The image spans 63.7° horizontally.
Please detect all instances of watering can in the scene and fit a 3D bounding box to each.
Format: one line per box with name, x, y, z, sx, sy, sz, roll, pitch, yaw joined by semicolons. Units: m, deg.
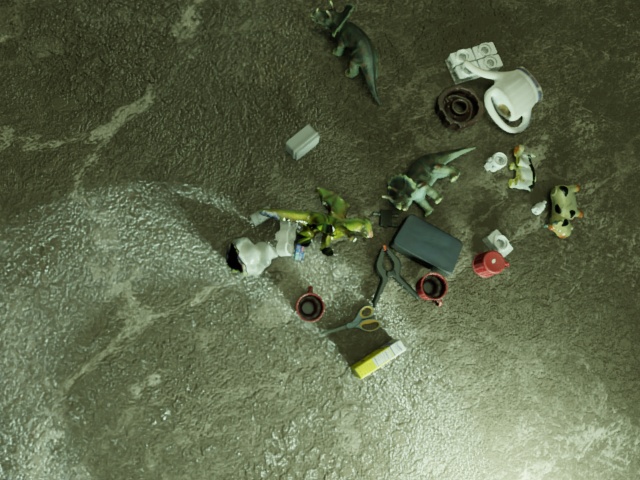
watering can;0.696;-0.572;1.929;0.226;0.104;0.345;-38;100;-12

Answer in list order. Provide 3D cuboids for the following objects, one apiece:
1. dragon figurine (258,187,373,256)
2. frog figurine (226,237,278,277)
dragon figurine;0.005;-0.087;1.730;0.409;0.120;0.249;25;39;-12
frog figurine;-0.227;0.050;1.706;0.161;0.120;0.139;-21;70;-47
